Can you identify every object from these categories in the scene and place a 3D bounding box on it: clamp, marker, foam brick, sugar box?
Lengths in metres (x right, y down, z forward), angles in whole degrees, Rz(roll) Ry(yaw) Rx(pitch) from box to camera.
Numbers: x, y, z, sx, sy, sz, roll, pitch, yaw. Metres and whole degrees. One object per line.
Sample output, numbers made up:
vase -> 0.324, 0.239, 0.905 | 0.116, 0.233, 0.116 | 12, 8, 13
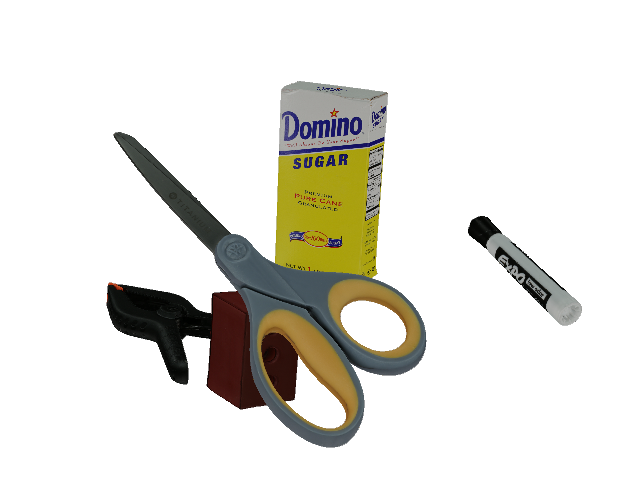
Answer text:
clamp -> -0.162, 0.093, 1.143 | 0.210, 0.036, 0.164 | 18, 20, 28
marker -> 0.139, 0.018, 0.743 | 0.020, 0.020, 0.121 | 0, 31, -28
foam brick -> -0.051, 0.081, 0.817 | 0.052, 0.078, 0.051 | -4, 14, -35
sugar box -> 0.008, -0.052, 0.980 | 0.093, 0.176, 0.048 | 10, 22, 25

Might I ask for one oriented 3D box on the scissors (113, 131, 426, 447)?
scissors -> -0.022, 0.007, 0.532 | 0.096, 0.202, 0.016 | -20, -27, -19
